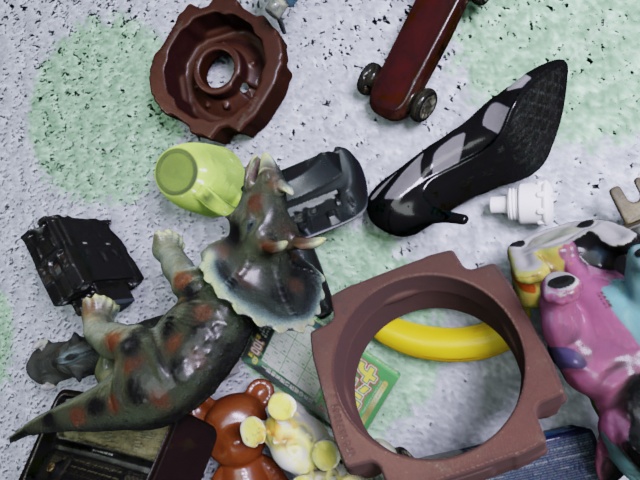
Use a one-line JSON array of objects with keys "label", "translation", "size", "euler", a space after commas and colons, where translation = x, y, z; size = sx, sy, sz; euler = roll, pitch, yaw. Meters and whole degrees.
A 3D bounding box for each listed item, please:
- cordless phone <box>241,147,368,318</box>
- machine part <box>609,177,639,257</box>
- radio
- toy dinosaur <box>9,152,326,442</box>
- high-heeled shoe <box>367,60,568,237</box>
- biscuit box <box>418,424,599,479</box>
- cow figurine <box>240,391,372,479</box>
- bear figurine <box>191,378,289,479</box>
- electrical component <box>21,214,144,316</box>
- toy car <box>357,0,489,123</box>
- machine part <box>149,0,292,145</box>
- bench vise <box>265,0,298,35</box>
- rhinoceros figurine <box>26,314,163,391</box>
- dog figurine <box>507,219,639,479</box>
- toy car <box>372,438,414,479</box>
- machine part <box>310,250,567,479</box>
[{"label": "cordless phone", "translation": [-0.001, -0.002, 0.627], "size": [0.147, 0.089, 0.184], "euler": [-20, 93, 16]}, {"label": "machine part", "translation": [0.346, 0.053, 0.504], "size": [0.079, 0.079, 0.243], "euler": [-26, 80, 15]}, {"label": "radio", "translation": [-0.237, 0.252, 0.612], "size": [0.230, 0.073, 0.131], "euler": [-5, 55, 35]}, {"label": "toy dinosaur", "translation": [-0.142, 0.105, 0.539], "size": [0.405, 0.131, 0.192], "euler": [-52, 43, -2]}, {"label": "high-heeled shoe", "translation": [0.157, -0.101, 0.592], "size": [0.249, 0.086, 0.145], "euler": [-51, 33, -13]}, {"label": "biscuit box", "translation": [0.174, 0.236, 0.533], "size": [0.203, 0.059, 0.063], "euler": [-13, 75, 1]}, {"label": "cow figurine", "translation": [-0.001, 0.238, 0.568], "size": [0.167, 0.098, 0.068], "euler": [42, 83, 22]}, {"label": "bear figurine", "translation": [-0.083, 0.270, 0.614], "size": [0.120, 0.132, 0.195], "euler": [-9, 89, -12]}, {"label": "electrical component", "translation": [-0.297, 0.035, 0.691], "size": [0.058, 0.115, 0.134], "euler": [-38, 78, 17]}, {"label": "toy car", "translation": [0.119, -0.228, 0.598], "size": [0.089, 0.053, 0.202], "euler": [32, 102, 27]}, {"label": "machine part", "translation": [-0.122, -0.209, 0.674], "size": [0.180, 0.056, 0.179], "euler": [-1, 88, 17]}, {"label": "bench vise", "translation": [-0.003, -0.363, 0.607], "size": [0.224, 0.129, 0.240], "euler": [35, 91, 14]}, {"label": "rhinoceros figurine", "translation": [-0.274, 0.146, 0.683], "size": [0.190, 0.112, 0.073], "euler": [-12, 87, 9]}, {"label": "dog figurine", "translation": [0.259, 0.106, 0.485], "size": [0.108, 0.191, 0.219], "euler": [-19, 103, 6]}, {"label": "toy car", "translation": [0.108, 0.310, 0.583], "size": [0.073, 0.056, 0.202], "euler": [-42, 76, 12]}, {"label": "machine part", "translation": [0.105, 0.126, 0.512], "size": [0.201, 0.087, 0.201], "euler": [-22, 56, 6]}]
